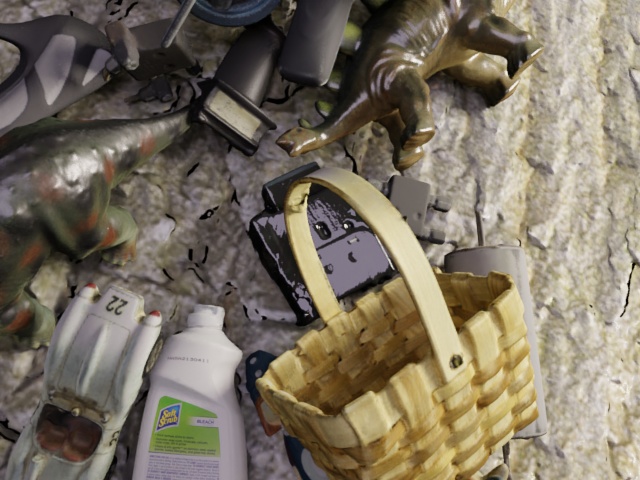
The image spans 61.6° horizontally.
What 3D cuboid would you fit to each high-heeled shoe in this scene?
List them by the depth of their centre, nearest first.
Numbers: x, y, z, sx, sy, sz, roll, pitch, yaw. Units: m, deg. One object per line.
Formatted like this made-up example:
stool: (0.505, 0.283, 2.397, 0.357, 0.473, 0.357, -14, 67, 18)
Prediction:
high-heeled shoe: (-0.267, -0.084, 0.483, 0.145, 0.086, 0.248, 10, 94, -39)

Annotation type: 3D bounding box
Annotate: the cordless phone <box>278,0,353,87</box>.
cordless phone: (0.044, -0.215, 0.472, 0.147, 0.088, 0.184, 16, 84, 6)

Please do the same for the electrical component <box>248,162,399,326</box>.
electrical component: (-0.001, -0.002, 0.504, 0.115, 0.058, 0.134, -28, 85, -16)

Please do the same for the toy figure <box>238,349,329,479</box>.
toy figure: (-0.012, 0.160, 0.467, 0.064, 0.058, 0.154, -39, 86, -26)

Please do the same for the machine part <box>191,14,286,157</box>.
machine part: (-0.071, -0.155, 0.524, 0.084, 0.039, 0.139, 28, 68, -29)

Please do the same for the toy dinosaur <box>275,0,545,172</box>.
toy dinosaur: (0.130, -0.226, 0.554, 0.471, 0.105, 0.198, -37, 83, -20)

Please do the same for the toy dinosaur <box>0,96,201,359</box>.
toy dinosaur: (-0.222, -0.008, 0.397, 0.131, 0.192, 0.405, 33, 76, -4)

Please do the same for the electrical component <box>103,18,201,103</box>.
electrical component: (-0.155, -0.162, 0.492, 0.078, 0.102, 0.045, -11, 84, -2)

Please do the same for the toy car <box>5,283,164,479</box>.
toy car: (-0.183, 0.130, 0.417, 0.073, 0.056, 0.201, 23, 99, 2)

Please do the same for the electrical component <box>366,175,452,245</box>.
electrical component: (0.085, -0.030, 0.543, 0.094, 0.021, 0.063, 15, 76, -7)

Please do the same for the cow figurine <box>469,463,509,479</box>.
cow figurine: (0.136, 0.247, 0.439, 0.085, 0.127, 0.195, -40, 90, -19)

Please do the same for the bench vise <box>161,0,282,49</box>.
bench vise: (-0.114, -0.255, 0.455, 0.223, 0.241, 0.128, 19, 117, -21)

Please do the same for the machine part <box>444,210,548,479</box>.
machine part: (0.162, 0.093, 0.503, 0.079, 0.079, 0.243, -2, 79, -11)
